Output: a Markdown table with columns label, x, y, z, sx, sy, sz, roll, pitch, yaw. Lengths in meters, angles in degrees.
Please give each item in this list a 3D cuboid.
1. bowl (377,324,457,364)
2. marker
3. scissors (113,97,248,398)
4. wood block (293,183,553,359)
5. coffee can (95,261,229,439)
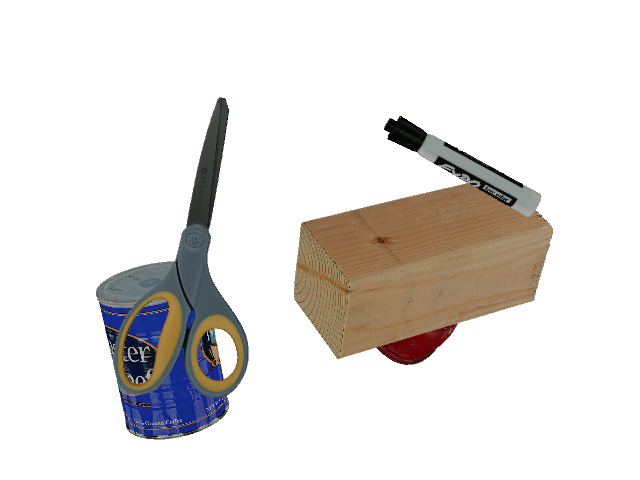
| label | x | y | z | sx | sy | sz | roll | pitch | yaw |
| --- | --- | --- | --- | --- | --- | --- | --- | --- | --- |
| bowl | 0.112 | 0.056 | 1.188 | 0.055 | 0.162 | 0.161 | -12 | -8 | 44 |
| marker | 0.099 | -0.053 | 0.752 | 0.121 | 0.020 | 0.020 | 29 | -3 | -5 |
| scissors | -0.068 | 0.015 | 0.703 | 0.096 | 0.202 | 0.016 | 26 | -4 | -1 |
| wood block | 0.090 | 0.020 | 0.948 | 0.205 | 0.090 | 0.091 | -13 | 42 | -24 |
| coffee can | -0.149 | 0.103 | 1.016 | 0.103 | 0.140 | 0.103 | -8 | 18 | 2 |
